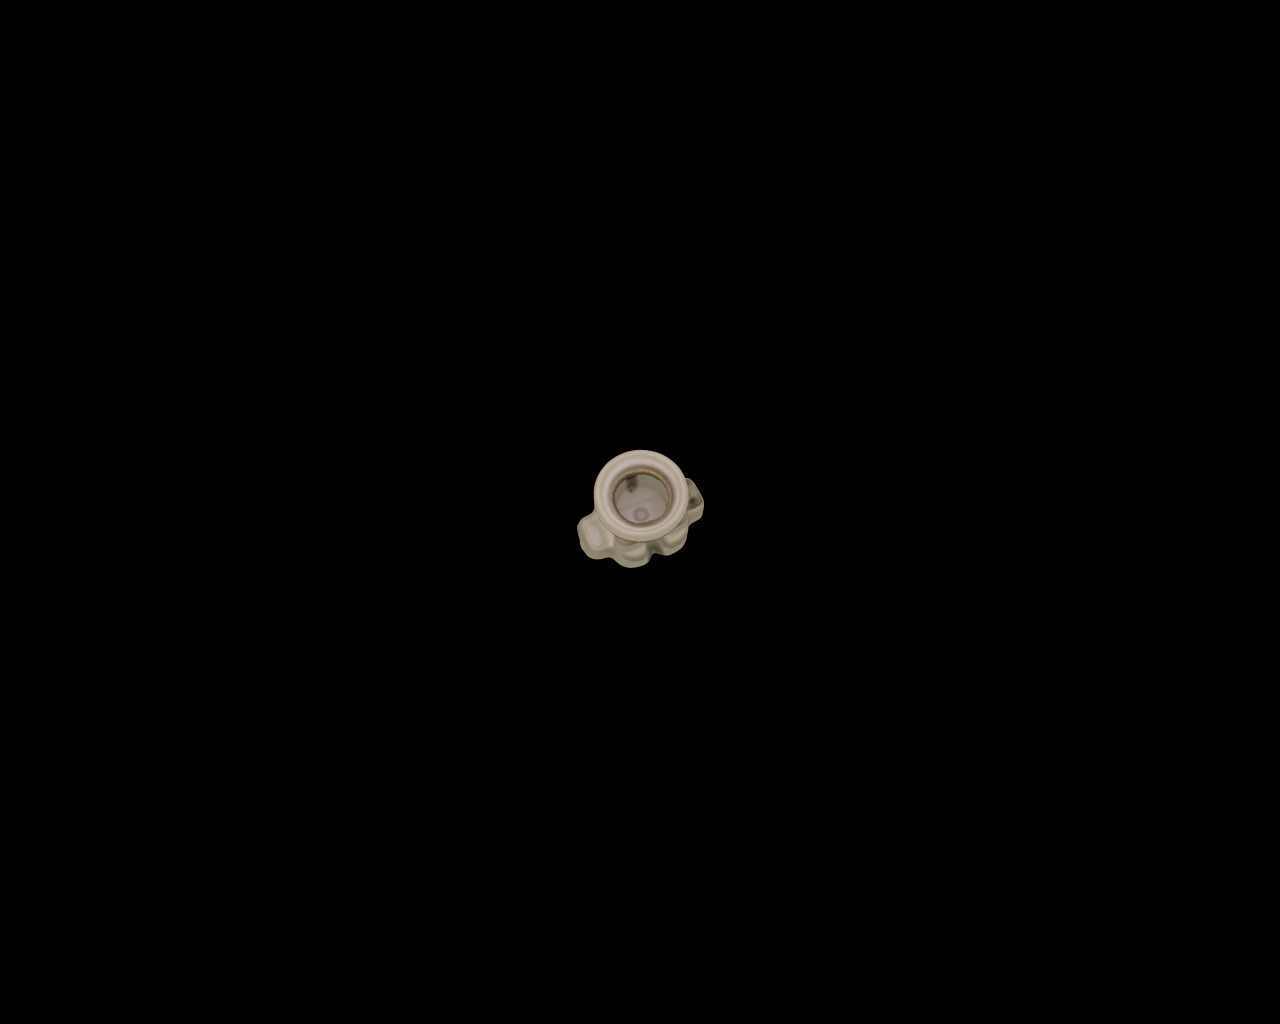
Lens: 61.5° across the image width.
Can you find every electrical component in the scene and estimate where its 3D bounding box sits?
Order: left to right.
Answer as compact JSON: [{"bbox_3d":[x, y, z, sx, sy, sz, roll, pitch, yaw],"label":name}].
[{"bbox_3d":[0.001,-0.003,0.650,0.078,0.058,0.057,-21,-18,-7],"label":"electrical component"}]
